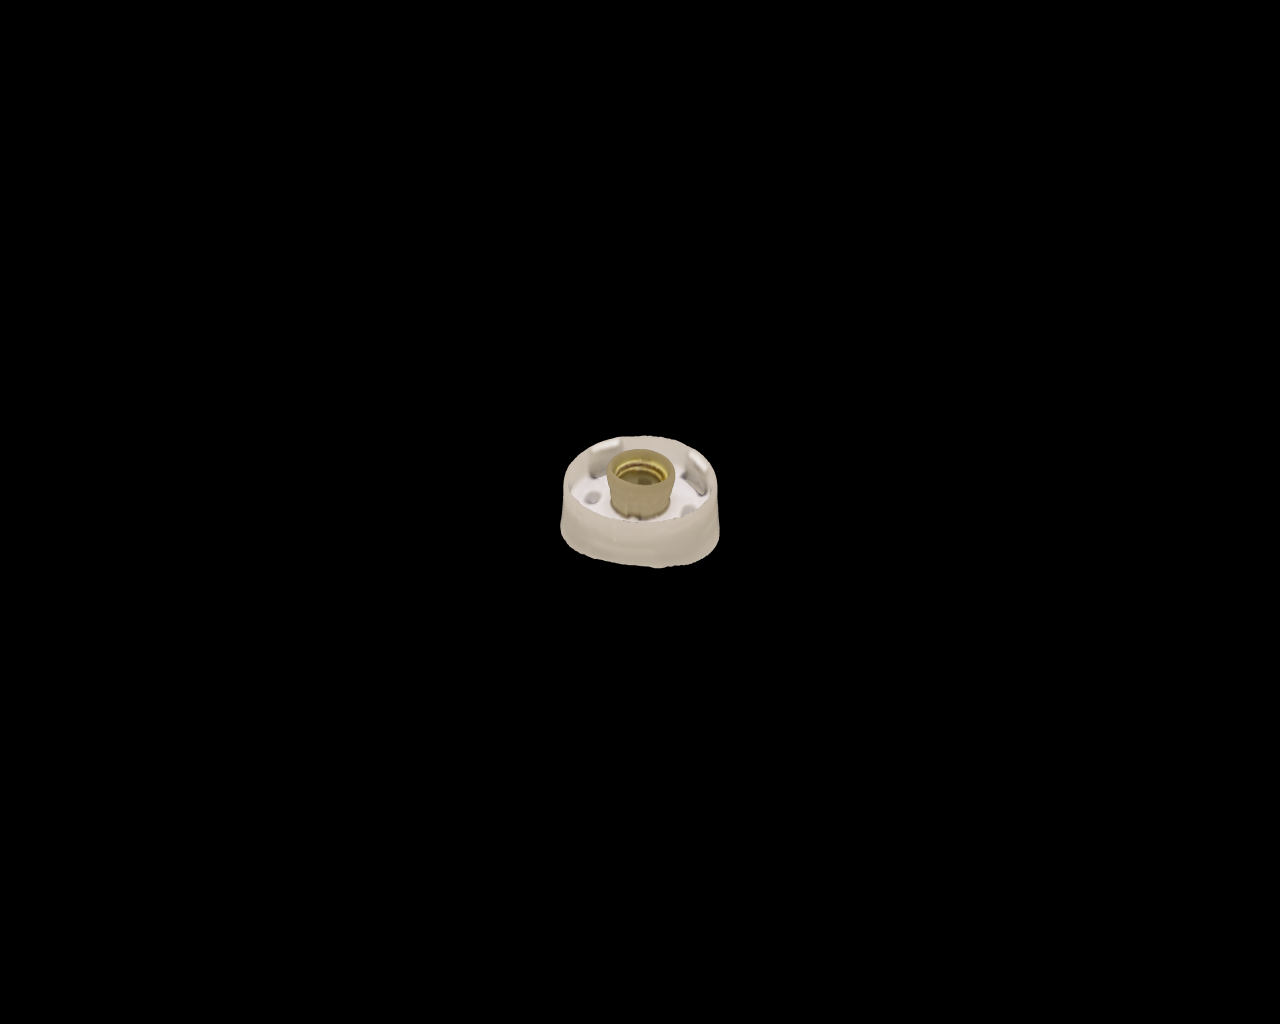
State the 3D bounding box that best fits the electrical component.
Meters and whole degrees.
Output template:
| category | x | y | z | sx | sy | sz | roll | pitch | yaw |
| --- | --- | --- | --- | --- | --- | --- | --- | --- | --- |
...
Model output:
| category | x | y | z | sx | sy | sz | roll | pitch | yaw |
| --- | --- | --- | --- | --- | --- | --- | --- | --- | --- |
| electrical component | 0.001 | -0.003 | 0.650 | 0.099 | 0.064 | 0.099 | 0 | 38 | 0 |
